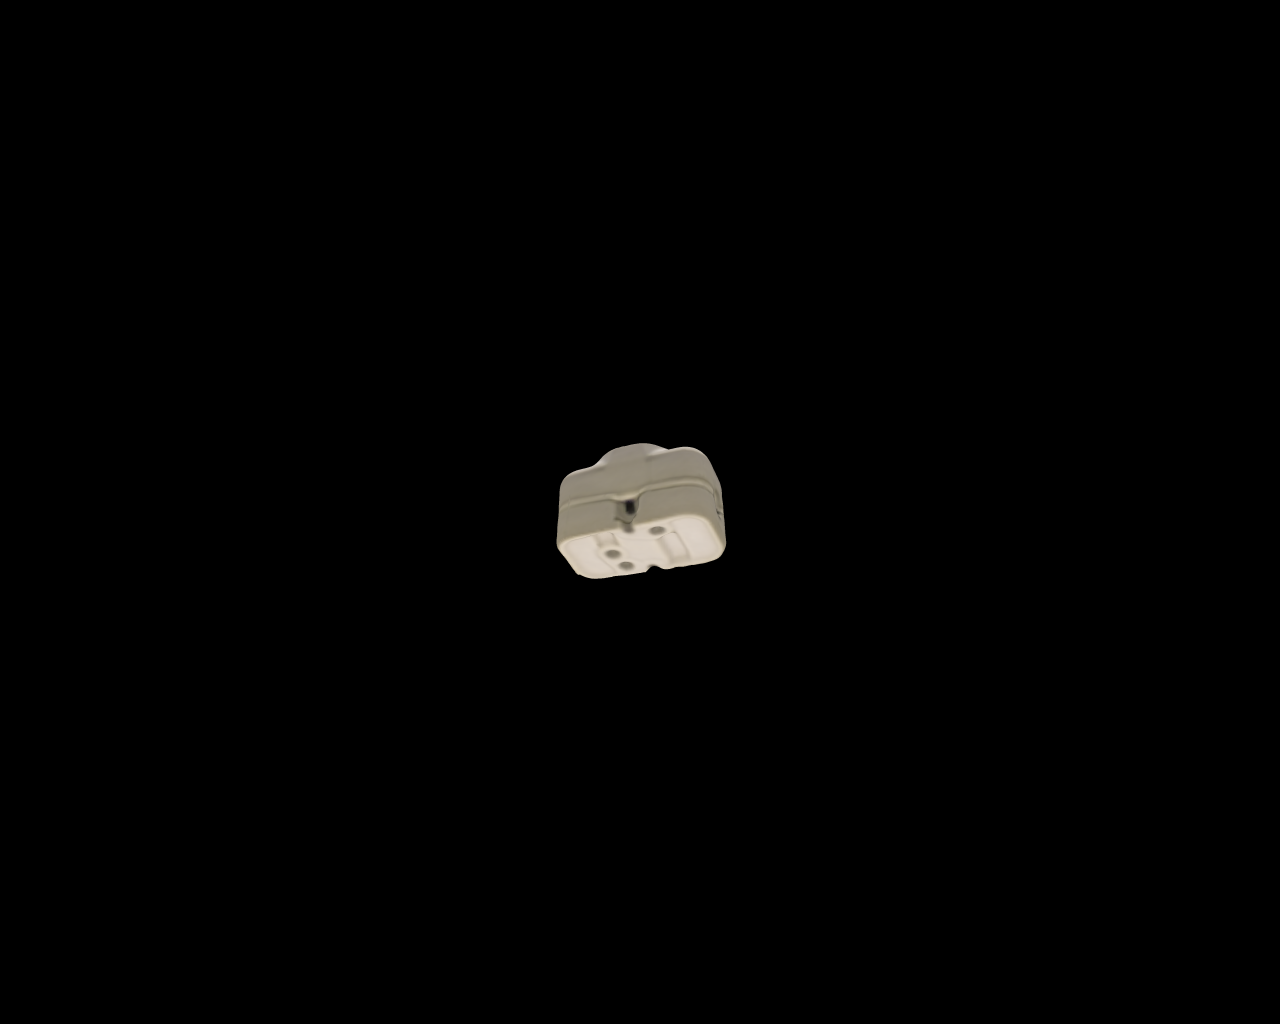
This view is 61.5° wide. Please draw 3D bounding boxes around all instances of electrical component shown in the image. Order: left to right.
[{"bbox_3d":[0.001,-0.003,0.650,0.095,0.059,0.053,-11,-36,16],"label":"electrical component"}]
